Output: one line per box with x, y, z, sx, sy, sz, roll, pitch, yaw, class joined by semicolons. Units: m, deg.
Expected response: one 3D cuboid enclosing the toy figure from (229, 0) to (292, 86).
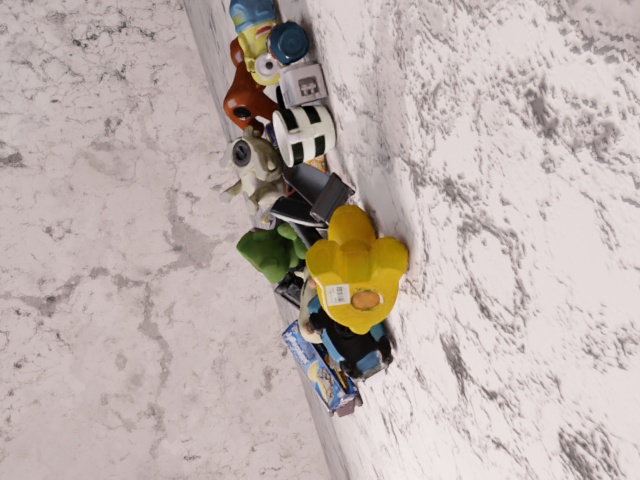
-0.105;-0.360;0.929;0.089;0.082;0.180;-80;-31;-75;toy figure

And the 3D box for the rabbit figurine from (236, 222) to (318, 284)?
-0.073;-0.004;1.106;0.121;0.170;0.159;47;168;-8;rabbit figurine

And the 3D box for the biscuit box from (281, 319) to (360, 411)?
-0.002;0.264;1.159;0.203;0.059;0.062;52;-160;26;biscuit box

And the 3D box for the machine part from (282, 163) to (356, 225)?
-0.008;-0.081;0.837;0.139;0.039;0.084;43;114;35;machine part

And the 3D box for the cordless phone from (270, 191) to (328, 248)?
-0.002;-0.003;0.960;0.184;0.089;0.146;58;-176;6;cordless phone

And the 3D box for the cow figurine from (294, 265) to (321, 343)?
-0.003;0.107;1.068;0.127;0.085;0.195;134;144;-63;cow figurine

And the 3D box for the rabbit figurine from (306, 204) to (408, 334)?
0.055;0.028;0.727;0.173;0.122;0.162;-98;-9;-47;rabbit figurine

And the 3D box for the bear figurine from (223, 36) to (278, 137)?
-0.132;-0.323;1.088;0.131;0.120;0.196;30;-126;-40;bear figurine

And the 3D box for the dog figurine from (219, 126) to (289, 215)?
-0.092;-0.138;1.068;0.121;0.190;0.172;32;118;28;dog figurine

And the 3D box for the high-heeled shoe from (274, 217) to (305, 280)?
-0.026;0.016;1.239;0.248;0.145;0.086;47;167;-34;high-heeled shoe

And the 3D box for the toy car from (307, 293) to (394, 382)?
0.059;0.149;0.892;0.162;0.109;0.103;57;-172;17;toy car

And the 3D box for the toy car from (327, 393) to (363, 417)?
0.045;0.335;1.258;0.053;0.089;0.201;-125;19;-56;toy car

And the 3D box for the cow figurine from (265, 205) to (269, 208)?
-0.140;-0.150;1.476;0.098;0.068;0.167;121;135;-83;cow figurine

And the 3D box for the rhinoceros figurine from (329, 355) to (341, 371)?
0.040;0.203;1.108;0.190;0.073;0.112;173;78;-79;rhinoceros figurine

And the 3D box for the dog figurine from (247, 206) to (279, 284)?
-0.069;0.025;1.333;0.219;0.191;0.109;39;-173;-32;dog figurine

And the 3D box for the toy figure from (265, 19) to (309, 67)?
-0.054;-0.299;0.824;0.057;0.064;0.155;37;-171;-22;toy figure

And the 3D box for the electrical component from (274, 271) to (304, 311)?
-0.038;0.127;1.186;0.115;0.058;0.134;32;171;11;electrical component
